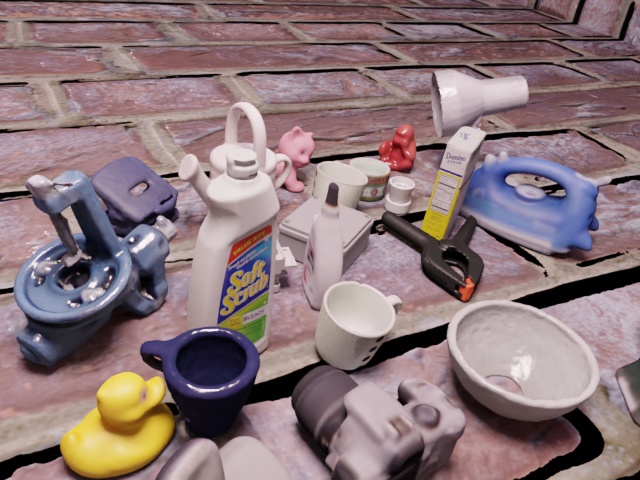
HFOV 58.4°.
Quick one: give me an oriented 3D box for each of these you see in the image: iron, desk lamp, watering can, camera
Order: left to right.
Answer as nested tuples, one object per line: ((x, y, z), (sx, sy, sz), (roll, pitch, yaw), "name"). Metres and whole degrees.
((-0.119, -0.106, 0.850), (0.100, 0.194, 0.173), (26, 37, 24), "watering can")
((0.048, 0.172, 0.556), (0.143, 0.101, 0.136), (-19, 42, -35), "camera")
((0.294, -0.211, 1.083), (0.203, 0.213, 0.118), (5, 34, -5), "desk lamp")
((0.346, -0.081, 0.965), (0.257, 0.141, 0.119), (23, 36, 20), "iron")

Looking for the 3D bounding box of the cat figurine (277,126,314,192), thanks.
((-0.062, -0.145, 0.991), (0.128, 0.118, 0.067), (-11, 38, -27), "cat figurine")

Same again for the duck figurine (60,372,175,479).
((-0.187, 0.163, 0.531), (0.105, 0.086, 0.077), (-18, 41, -34), "duck figurine")

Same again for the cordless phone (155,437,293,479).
((-0.067, 0.194, 0.421), (0.094, 0.185, 0.148), (18, 35, 15), "cordless phone")

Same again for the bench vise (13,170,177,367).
((-0.251, 0.005, 0.631), (0.121, 0.220, 0.207), (14, 34, 8), "bench vise")

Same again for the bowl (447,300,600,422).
((0.222, 0.148, 0.655), (0.167, 0.075, 0.167), (6, 34, -4), "bowl")

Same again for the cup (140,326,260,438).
((-0.120, 0.145, 0.564), (0.117, 0.095, 0.092), (12, 34, 6), "cup")

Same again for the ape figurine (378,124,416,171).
((0.159, -0.183, 1.120), (0.076, 0.092, 0.077), (-16, 40, -32), "ape figurine")

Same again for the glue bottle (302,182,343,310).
((0.007, 0.003, 0.735), (0.037, 0.173, 0.078), (-4, 36, -18), "glue bottle")

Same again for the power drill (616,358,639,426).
((0.413, 0.114, 0.628), (0.075, 0.208, 0.229), (10, 33, 2), "power drill")

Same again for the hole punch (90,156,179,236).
((-0.270, -0.064, 0.847), (0.101, 0.091, 0.109), (18, 35, 14), "hole punch")
